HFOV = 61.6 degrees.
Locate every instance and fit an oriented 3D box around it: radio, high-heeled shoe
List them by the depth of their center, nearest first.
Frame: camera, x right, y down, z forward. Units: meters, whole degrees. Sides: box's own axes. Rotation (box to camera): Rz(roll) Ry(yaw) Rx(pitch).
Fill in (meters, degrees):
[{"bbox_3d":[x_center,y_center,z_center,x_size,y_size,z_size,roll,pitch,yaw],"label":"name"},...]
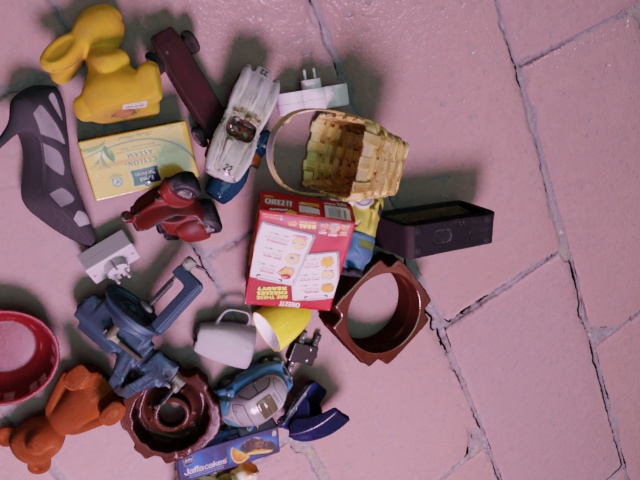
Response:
[{"bbox_3d":[-0.404,-0.114,0.849,0.145,0.086,0.248,-63,143,-35],"label":"high-heeled shoe"},{"bbox_3d":[0.237,-0.025,1.108,0.230,0.131,0.073,-10,108,-22],"label":"radio"}]

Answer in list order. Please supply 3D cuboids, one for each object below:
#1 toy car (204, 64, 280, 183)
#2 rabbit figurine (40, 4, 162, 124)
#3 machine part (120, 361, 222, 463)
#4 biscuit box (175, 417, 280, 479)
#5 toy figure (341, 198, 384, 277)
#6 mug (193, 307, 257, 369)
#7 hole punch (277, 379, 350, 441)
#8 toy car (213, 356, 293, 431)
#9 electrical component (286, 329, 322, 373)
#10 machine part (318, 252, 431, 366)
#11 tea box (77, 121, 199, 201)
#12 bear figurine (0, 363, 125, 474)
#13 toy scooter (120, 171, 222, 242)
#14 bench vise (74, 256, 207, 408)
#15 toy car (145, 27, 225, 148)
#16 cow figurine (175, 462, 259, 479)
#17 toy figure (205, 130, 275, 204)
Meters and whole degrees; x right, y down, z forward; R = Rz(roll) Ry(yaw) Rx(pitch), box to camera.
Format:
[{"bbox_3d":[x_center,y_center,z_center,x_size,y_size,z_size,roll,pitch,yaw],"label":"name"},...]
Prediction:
[{"bbox_3d":[-0.129,-0.193,0.891,0.073,0.056,0.201,23,87,-20],"label":"toy car"},{"bbox_3d":[-0.333,-0.269,0.822,0.162,0.122,0.173,-13,93,-12],"label":"rabbit figurine"},{"bbox_3d":[-0.268,0.310,0.975,0.179,0.056,0.179,-1,97,-10],"label":"machine part"},{"bbox_3d":[-0.183,0.405,1.055,0.203,0.059,0.062,-9,106,-22],"label":"biscuit box"},{"bbox_3d":[0.073,-0.016,1.052,0.082,0.089,0.180,8,82,12],"label":"toy figure"},{"bbox_3d":[-0.176,0.179,0.997,0.107,0.081,0.109,12,100,-17],"label":"mug"},{"bbox_3d":[-0.010,0.361,1.084,0.116,0.092,0.142,-50,152,-9],"label":"hole punch"},{"bbox_3d":[-0.120,0.305,1.039,0.162,0.103,0.109,-28,113,-14],"label":"toy car"},{"bbox_3d":[-0.035,0.231,1.104,0.063,0.021,0.094,21,92,-27],"label":"electrical component"},{"bbox_3d":[0.113,0.140,1.116,0.201,0.087,0.201,-45,114,-9],"label":"machine part"},{"bbox_3d":[-0.295,-0.132,0.877,0.170,0.068,0.098,-19,109,-21],"label":"tea box"},{"bbox_3d":[-0.430,0.298,0.885,0.196,0.132,0.120,-40,98,-17],"label":"bear figurine"},{"bbox_3d":[-0.246,-0.042,0.888,0.135,0.183,0.075,-23,66,-2],"label":"toy scooter"},{"bbox_3d":[-0.276,0.136,0.896,0.224,0.129,0.240,42,88,8],"label":"bench vise"},{"bbox_3d":[-0.211,-0.250,0.897,0.089,0.053,0.202,-40,119,-17],"label":"toy car"},{"bbox_3d":[-0.205,0.493,1.061,0.167,0.068,0.098,2,107,-21],"label":"cow figurine"},{"bbox_3d":[-0.141,-0.136,0.952,0.058,0.064,0.154,34,80,11],"label":"toy figure"}]
